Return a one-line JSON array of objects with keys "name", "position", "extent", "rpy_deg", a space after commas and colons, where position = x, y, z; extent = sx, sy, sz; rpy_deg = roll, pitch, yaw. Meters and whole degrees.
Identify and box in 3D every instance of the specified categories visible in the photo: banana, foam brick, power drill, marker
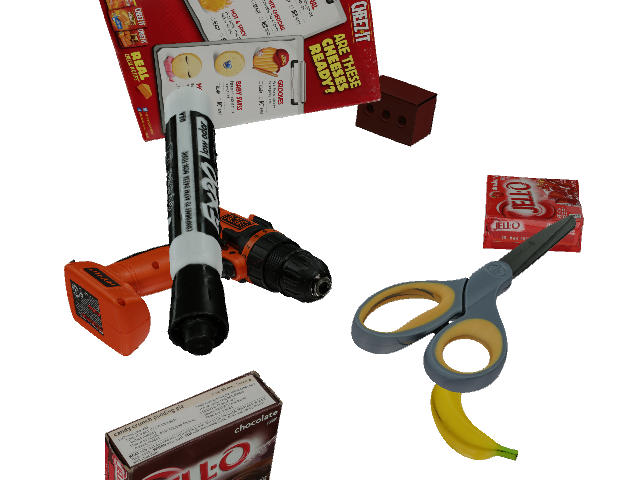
[{"name": "banana", "position": [0.167, 0.211, 1.280], "extent": [0.069, 0.037, 0.198], "rpy_deg": [10, 20, -18]}, {"name": "foam brick", "position": [0.087, -0.151, 1.234], "extent": [0.078, 0.053, 0.051], "rpy_deg": [23, 34, 26]}, {"name": "power drill", "position": [-0.108, 0.034, 0.915], "extent": [0.187, 0.057, 0.185], "rpy_deg": [-21, 29, -35]}, {"name": "marker", "position": [-0.043, -0.010, 0.365], "extent": [0.020, 0.020, 0.121], "rpy_deg": [0, 44, -9]}]

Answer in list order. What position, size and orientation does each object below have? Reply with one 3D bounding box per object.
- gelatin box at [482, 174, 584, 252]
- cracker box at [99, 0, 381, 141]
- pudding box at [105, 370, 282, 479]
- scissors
[{"name": "gelatin box", "position": [0.165, -0.022, 0.830], "extent": [0.073, 0.030, 0.089], "rpy_deg": [4, 24, 9]}, {"name": "cracker box", "position": [-0.066, -0.182, 0.900], "extent": [0.213, 0.164, 0.072], "rpy_deg": [-11, 44, 0]}, {"name": "pudding box", "position": [-0.083, 0.143, 0.689], "extent": [0.113, 0.090, 0.039], "rpy_deg": [-22, 51, -32]}, {"name": "scissors", "position": [0.112, 0.036, 0.637], "extent": [0.201, 0.016, 0.096], "rpy_deg": [-17, 43, -29]}]
